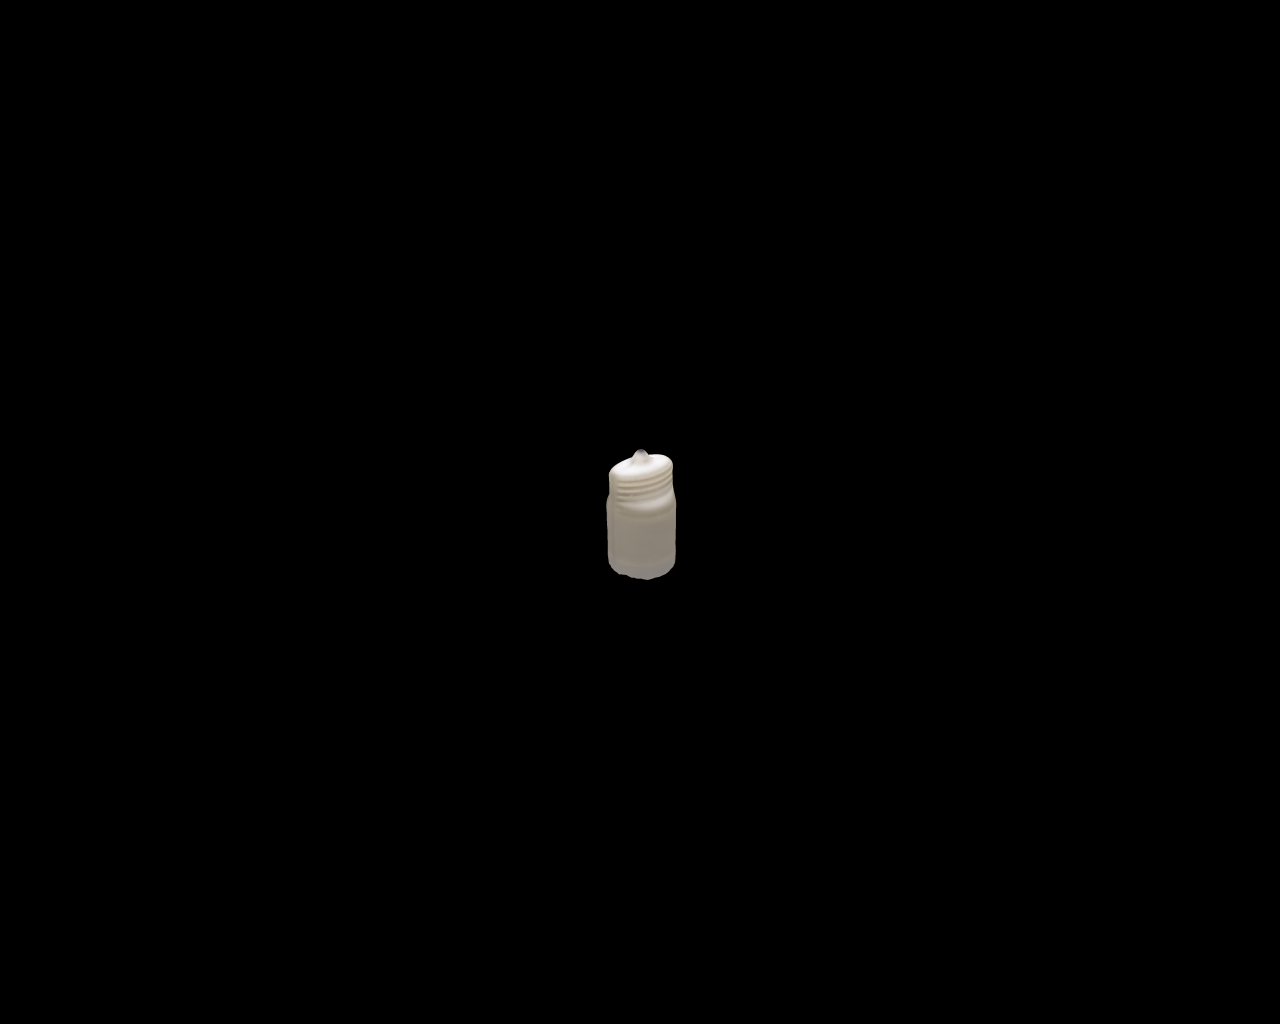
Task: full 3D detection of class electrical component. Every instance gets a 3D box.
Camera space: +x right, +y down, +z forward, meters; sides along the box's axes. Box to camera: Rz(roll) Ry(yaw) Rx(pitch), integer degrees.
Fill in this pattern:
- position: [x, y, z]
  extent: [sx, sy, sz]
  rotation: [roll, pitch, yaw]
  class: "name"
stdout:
- position: [0.001, -0.003, 0.650]
  extent: [0.043, 0.080, 0.043]
  rotation: [0, 29, 0]
  class: "electrical component"
